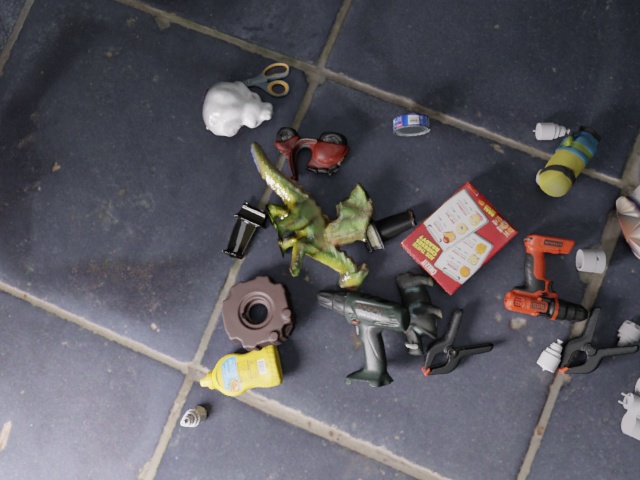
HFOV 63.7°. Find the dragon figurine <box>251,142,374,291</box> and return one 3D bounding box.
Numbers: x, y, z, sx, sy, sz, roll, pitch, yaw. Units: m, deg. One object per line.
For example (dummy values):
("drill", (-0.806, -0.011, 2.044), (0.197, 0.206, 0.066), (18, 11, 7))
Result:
("dragon figurine", (0.004, -0.061, 1.206), (0.243, 0.409, 0.122), (-17, 4, -5))

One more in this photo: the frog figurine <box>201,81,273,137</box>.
("frog figurine", (-0.200, -0.313, 1.245), (0.160, 0.139, 0.121), (14, -17, 15))

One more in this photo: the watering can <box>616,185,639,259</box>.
("watering can", (0.777, -0.098, 1.158), (0.224, 0.349, 0.103), (-20, -6, 3))
